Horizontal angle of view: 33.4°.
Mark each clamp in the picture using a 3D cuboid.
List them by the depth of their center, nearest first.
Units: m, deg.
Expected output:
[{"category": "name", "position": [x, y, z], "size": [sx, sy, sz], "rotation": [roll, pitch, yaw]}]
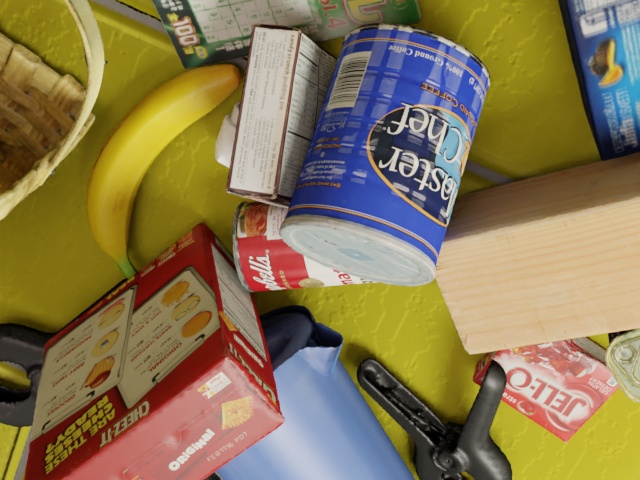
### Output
[{"category": "clamp", "position": [0.095, 0.156, 0.833], "size": [0.120, 0.039, 0.171], "rotation": [9, 126, 32]}, {"category": "clamp", "position": [-0.222, 0.103, 0.891], "size": [0.210, 0.036, 0.164], "rotation": [3, 112, 8]}]

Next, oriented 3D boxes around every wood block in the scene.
[{"category": "wood block", "position": [0.187, 0.003, 0.700], "size": [0.206, 0.090, 0.091], "rotation": [-13, 109, 33]}]

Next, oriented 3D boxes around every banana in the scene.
[{"category": "banana", "position": [-0.129, -0.061, 0.802], "size": [0.069, 0.037, 0.198], "rotation": [24, 118, -14]}]

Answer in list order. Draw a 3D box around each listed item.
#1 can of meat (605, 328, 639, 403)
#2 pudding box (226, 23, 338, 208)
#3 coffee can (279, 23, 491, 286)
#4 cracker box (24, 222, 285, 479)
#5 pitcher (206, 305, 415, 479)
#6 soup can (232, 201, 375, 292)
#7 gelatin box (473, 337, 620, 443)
[{"category": "can of meat", "position": [0.248, 0.056, 0.736], "size": [0.102, 0.084, 0.057], "rotation": [-30, 104, 22]}, {"category": "pudding box", "position": [-0.024, -0.080, 0.716], "size": [0.039, 0.090, 0.113], "rotation": [7, 89, 18]}, {"category": "coffee can", "position": [0.043, -0.053, 0.691], "size": [0.103, 0.103, 0.140], "rotation": [16, 75, 5]}, {"category": "cracker box", "position": [-0.118, 0.097, 0.747], "size": [0.164, 0.214, 0.072], "rotation": [-37, 115, 7]}, {"category": "pitcher", "position": [-0.008, 0.184, 0.832], "size": [0.145, 0.149, 0.242], "rotation": [-40, 107, -18]}, {"category": "soup can", "position": [-0.005, 0.001, 0.779], "size": [0.102, 0.068, 0.068], "rotation": [-5, 111, 15]}, {"category": "gelatin box", "position": [0.172, 0.100, 0.802], "size": [0.089, 0.030, 0.073], "rotation": [34, 117, -2]}]
